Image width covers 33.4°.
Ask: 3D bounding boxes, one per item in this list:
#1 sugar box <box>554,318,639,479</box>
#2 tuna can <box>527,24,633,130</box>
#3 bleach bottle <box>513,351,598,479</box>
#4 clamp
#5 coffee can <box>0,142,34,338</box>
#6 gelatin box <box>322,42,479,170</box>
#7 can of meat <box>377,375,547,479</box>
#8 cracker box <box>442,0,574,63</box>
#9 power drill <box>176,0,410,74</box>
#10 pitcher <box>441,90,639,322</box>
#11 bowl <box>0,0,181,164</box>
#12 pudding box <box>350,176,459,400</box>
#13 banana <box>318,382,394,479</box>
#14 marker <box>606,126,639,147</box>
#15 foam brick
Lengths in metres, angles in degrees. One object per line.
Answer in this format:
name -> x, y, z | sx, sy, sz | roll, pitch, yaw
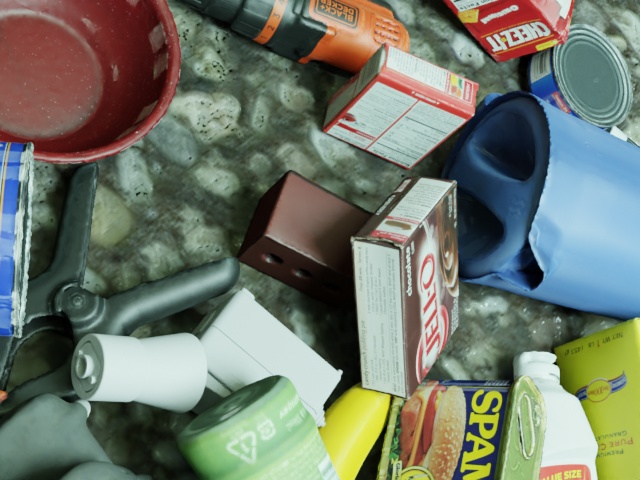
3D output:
sugar box -> 0.212, 0.148, 0.716 | 0.048, 0.093, 0.176 | 5, 69, -24
tuna can -> 0.204, -0.124, 0.841 | 0.086, 0.034, 0.086 | 10, 70, -30
bleach bottle -> 0.132, 0.193, 0.680 | 0.102, 0.068, 0.251 | 15, 63, -22
clamp -> -0.127, 0.043, 0.613 | 0.120, 0.039, 0.171 | 23, 64, 9
coffee can -> -0.220, -0.004, 0.540 | 0.140, 0.103, 0.103 | 4, 70, -13
gelatin box -> 0.053, -0.090, 0.728 | 0.073, 0.089, 0.030 | 21, 61, -18
can of meat -> 0.087, 0.135, 0.657 | 0.057, 0.084, 0.102 | 49, 47, -46
cracker box -> 0.119, -0.264, 0.791 | 0.213, 0.072, 0.164 | 38, 57, -37
power drill -> -0.015, -0.219, 0.763 | 0.184, 0.057, 0.187 | 18, 67, -24
pitcher -> 0.210, -0.013, 0.763 | 0.242, 0.145, 0.149 | 18, 84, -24
bowl -> -0.169, -0.112, 0.647 | 0.161, 0.055, 0.162 | 9, 68, -23
pudding box -> 0.056, 0.029, 0.667 | 0.089, 0.039, 0.113 | -48, 138, -50
banana -> 0.005, 0.165, 0.645 | 0.069, 0.037, 0.197 | 32, 60, -39
marker -> 0.276, -0.051, 0.864 | 0.121, 0.020, 0.020 | 35, 60, -11
foam brick -> -0.005, 0.001, 0.688 | 0.078, 0.053, 0.051 | 27, 62, -14
